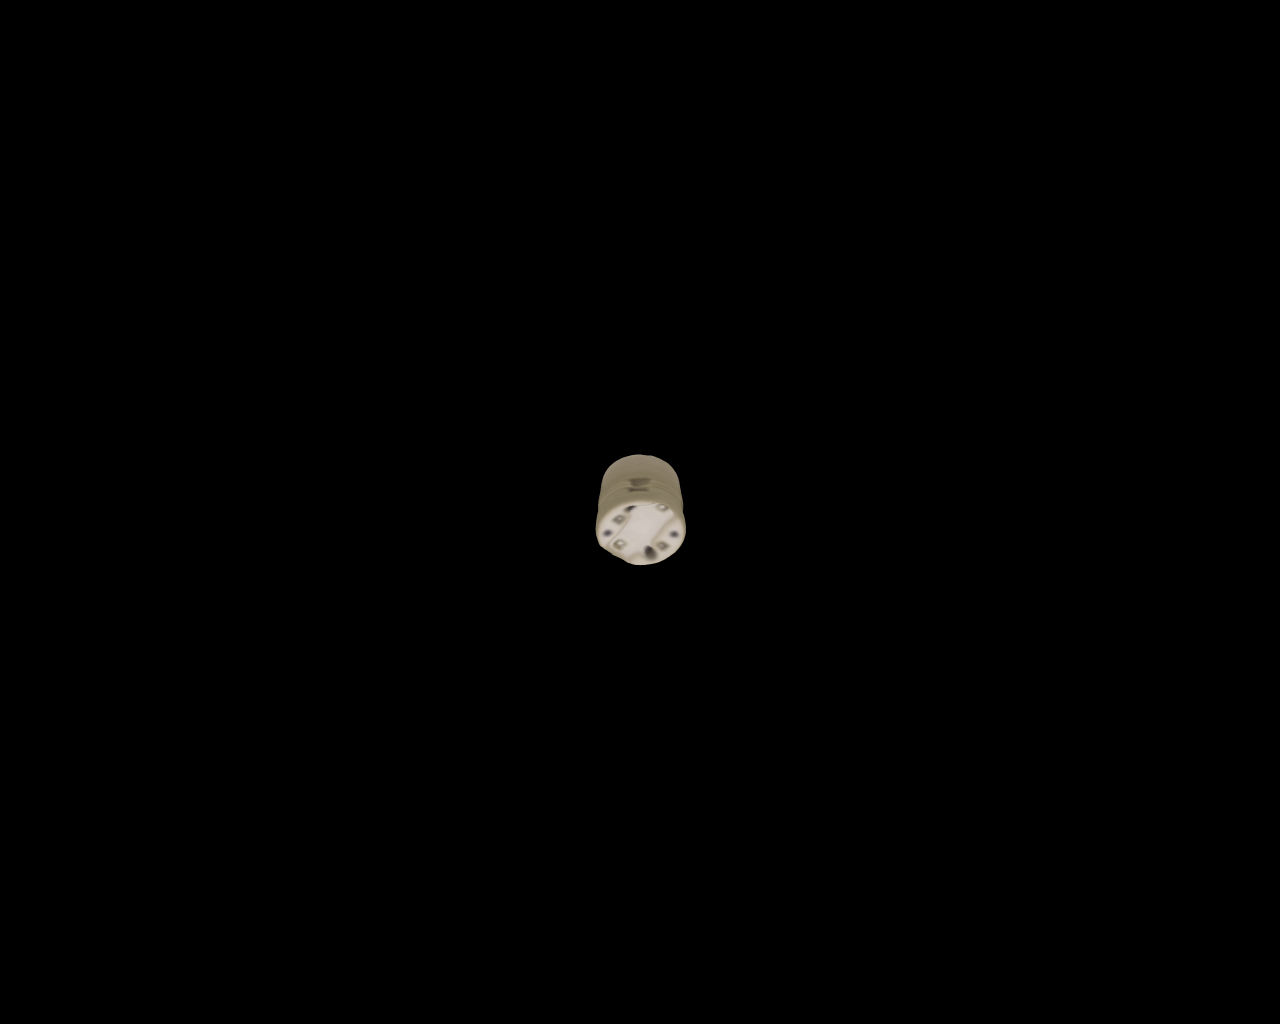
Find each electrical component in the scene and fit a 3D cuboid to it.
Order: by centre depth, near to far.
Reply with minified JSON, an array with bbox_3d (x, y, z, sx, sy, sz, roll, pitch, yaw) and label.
[{"bbox_3d":[0.001,-0.003,0.650,0.055,0.055,0.047,0,43,0],"label":"electrical component"}]
